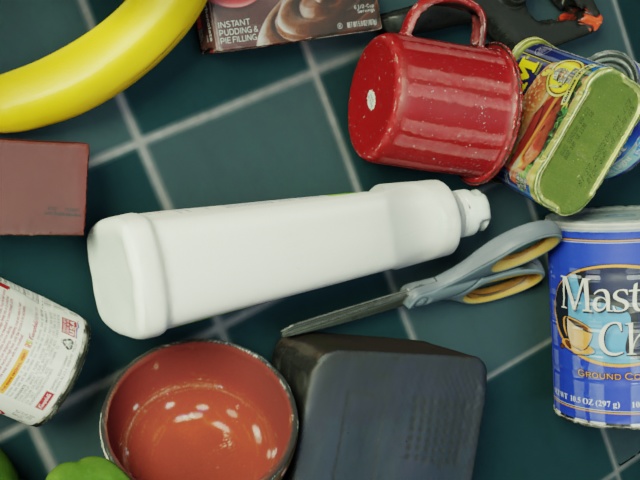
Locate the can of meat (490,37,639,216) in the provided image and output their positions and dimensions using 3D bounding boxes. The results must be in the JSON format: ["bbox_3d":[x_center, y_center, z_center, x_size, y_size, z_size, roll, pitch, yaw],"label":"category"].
[{"bbox_3d":[0.153,-0.074,0.703,0.057,0.084,0.102,24,99,-32],"label":"can of meat"}]

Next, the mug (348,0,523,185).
[{"bbox_3d":[0.071,-0.096,0.672,0.081,0.093,0.117,6,105,-21],"label":"mug"}]

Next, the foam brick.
[{"bbox_3d":[-0.170,-0.030,0.584,0.078,0.051,0.053,2,95,-26],"label":"foam brick"}]

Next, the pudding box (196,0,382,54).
[{"bbox_3d":[-0.024,-0.165,0.650,0.113,0.039,0.090,-13,100,-24],"label":"pudding box"}]

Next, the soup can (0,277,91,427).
[{"bbox_3d":[-0.184,0.051,0.575,0.102,0.069,0.068,30,81,-25],"label":"soup can"}]

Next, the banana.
[{"bbox_3d":[-0.117,-0.120,0.595,0.069,0.037,0.198,41,87,2],"label":"banana"}]

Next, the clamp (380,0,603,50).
[{"bbox_3d":[0.116,-0.165,0.718,0.171,0.039,0.120,26,96,-27],"label":"clamp"}]

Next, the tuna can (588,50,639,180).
[{"bbox_3d":[0.196,-0.085,0.737,0.033,0.086,0.086,23,84,-28],"label":"tuna can"}]

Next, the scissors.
[{"bbox_3d":[0.077,0.024,0.687,0.201,0.096,0.016,-6,58,-35],"label":"scissors"}]

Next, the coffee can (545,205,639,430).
[{"bbox_3d":[0.212,0.050,0.746,0.102,0.103,0.140,-7,97,-25],"label":"coffee can"}]

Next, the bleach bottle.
[{"bbox_3d":[-0.004,0.001,0.638,0.250,0.103,0.068,-10,94,-25],"label":"bleach bottle"}]
